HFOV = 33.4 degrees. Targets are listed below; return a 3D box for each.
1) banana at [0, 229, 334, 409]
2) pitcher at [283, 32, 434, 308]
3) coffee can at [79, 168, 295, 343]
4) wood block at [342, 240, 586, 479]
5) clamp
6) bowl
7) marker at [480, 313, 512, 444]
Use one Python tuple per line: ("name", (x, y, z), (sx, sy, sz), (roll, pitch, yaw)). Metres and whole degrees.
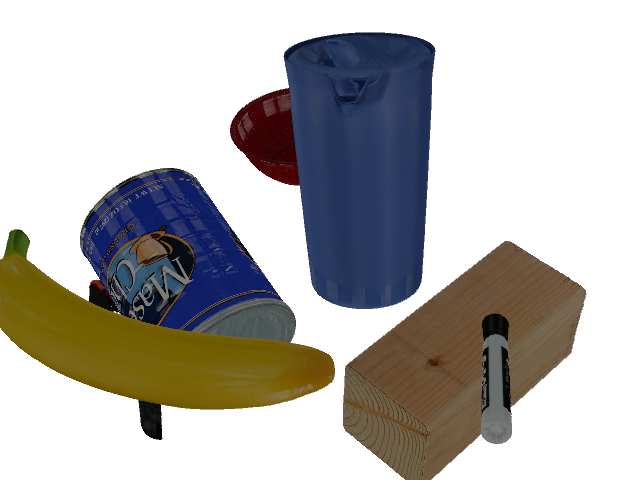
("banana", (-0.093, 0.045, 0.521), (0.198, 0.069, 0.037), (22, -37, 17))
("pitcher", (0.042, -0.069, 0.996), (0.149, 0.243, 0.145), (-20, 31, -32))
("coffee can", (-0.096, 0.032, 0.765), (0.102, 0.103, 0.140), (0, 43, -46))
("wood block", (0.123, 0.100, 0.909), (0.205, 0.090, 0.091), (-34, 53, -30))
("clamp", (-0.143, 0.093, 1.011), (0.164, 0.036, 0.210), (-20, 41, -34))
("bowl", (-0.019, -0.109, 1.193), (0.162, 0.055, 0.162), (-3, 38, 2))
("marker", (0.115, 0.086, 0.698), (0.020, 0.020, 0.121), (0, 31, 9))
